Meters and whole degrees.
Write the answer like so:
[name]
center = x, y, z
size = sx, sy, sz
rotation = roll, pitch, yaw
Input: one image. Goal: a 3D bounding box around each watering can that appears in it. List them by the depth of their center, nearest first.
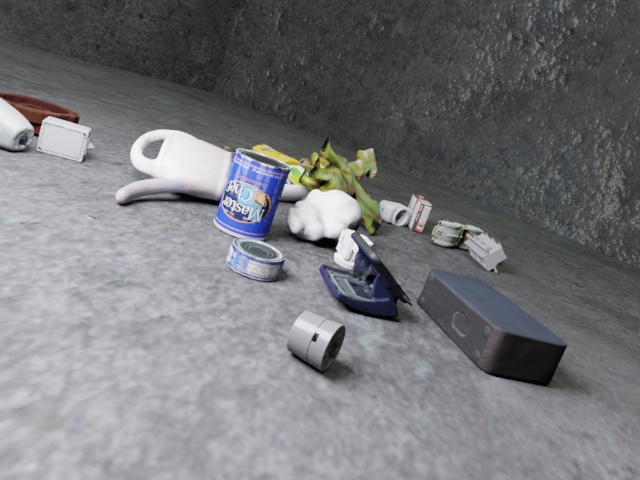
[watering can]
center = -0.264, -0.129, 1.011
size = 0.224, 0.102, 0.355
rotation = 16, 28, -15

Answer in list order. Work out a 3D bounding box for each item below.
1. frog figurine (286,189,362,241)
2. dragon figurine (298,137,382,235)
[frog figurine]
center = 0.003, -0.052, 1.038
size = 0.158, 0.121, 0.140
rotation = 23, 29, -39
[dragon figurine]
center = 0.063, -0.108, 1.250
size = 0.241, 0.120, 0.420
rotation = 35, 45, -16
